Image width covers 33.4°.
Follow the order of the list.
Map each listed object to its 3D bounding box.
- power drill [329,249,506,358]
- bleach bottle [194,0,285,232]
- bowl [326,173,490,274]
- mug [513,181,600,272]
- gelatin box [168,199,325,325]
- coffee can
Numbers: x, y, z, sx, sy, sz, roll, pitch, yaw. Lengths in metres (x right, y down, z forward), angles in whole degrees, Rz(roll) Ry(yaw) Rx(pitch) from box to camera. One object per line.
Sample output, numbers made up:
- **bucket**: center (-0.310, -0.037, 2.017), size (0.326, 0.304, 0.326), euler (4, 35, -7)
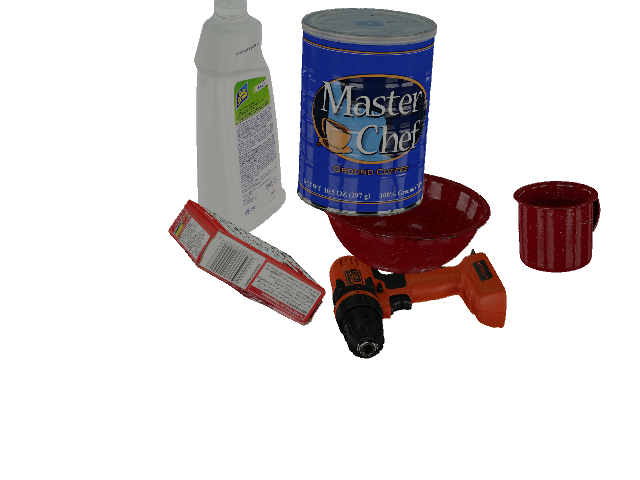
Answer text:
- **power drill**: center (0.107, 0.067, 1.187), size (0.187, 0.057, 0.184), euler (-3, 28, -5)
- **bleach bottle**: center (-0.082, -0.132, 1.068), size (0.068, 0.251, 0.102), euler (20, 40, 24)
- **bowl**: center (0.077, -0.013, 1.008), size (0.162, 0.055, 0.162), euler (3, 25, -1)
- **mug**: center (0.277, -0.018, 1.220), size (0.117, 0.081, 0.093), euler (-20, 26, -34)
- **gelatin box**: center (-0.048, 0.014, 0.689), size (0.089, 0.030, 0.073), euler (31, 4, -27)
- **coffee can**: center (0.034, -0.102, 0.834), size (0.103, 0.140, 0.103), euler (2, 23, -1)
